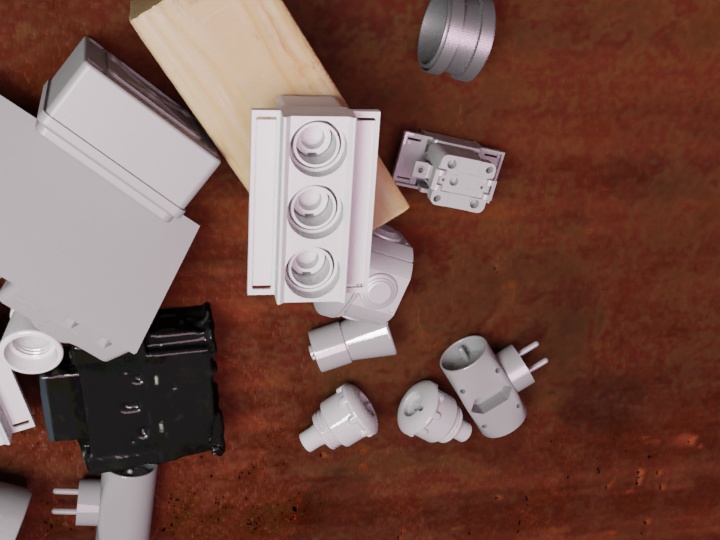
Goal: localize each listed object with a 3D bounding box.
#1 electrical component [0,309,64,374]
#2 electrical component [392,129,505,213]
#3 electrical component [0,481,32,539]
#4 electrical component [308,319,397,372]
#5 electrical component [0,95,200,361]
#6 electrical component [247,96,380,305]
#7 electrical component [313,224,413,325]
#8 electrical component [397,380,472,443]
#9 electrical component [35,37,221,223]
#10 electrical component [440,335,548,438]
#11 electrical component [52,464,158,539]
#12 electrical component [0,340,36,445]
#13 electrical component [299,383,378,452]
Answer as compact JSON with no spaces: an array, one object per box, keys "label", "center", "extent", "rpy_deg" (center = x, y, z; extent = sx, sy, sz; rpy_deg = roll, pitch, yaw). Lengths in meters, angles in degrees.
[{"label":"electrical component","center":[-0.236,0.037,0.777],"extent":[0.044,0.065,0.044],"rpy_deg":[-6,134,-6]},{"label":"electrical component","center":[0.069,-0.072,0.800],"extent":[0.081,0.063,0.042],"rpy_deg":[9,111,-16]},{"label":"electrical component","center":[-0.300,0.207,0.816],"extent":[0.060,0.108,0.108],"rpy_deg":[25,105,-15]},{"label":"electrical component","center":[-0.008,0.055,0.851],"extent":[0.065,0.044,0.044],"rpy_deg":[-18,115,1]},{"label":"electrical component","center":[-0.218,-0.030,0.726],"extent":[0.186,0.060,0.105],"rpy_deg":[34,60,-22]},{"label":"electrical component","center":[-0.033,-0.046,0.688],"extent":[0.079,0.063,0.121],"rpy_deg":[-1,113,-11]},{"label":"electrical component","center":[0.000,0.000,0.808],"extent":[0.051,0.080,0.080],"rpy_deg":[16,108,-24]},{"label":"electrical component","center":[0.066,0.123,0.894],"extent":[0.062,0.048,0.048],"rpy_deg":[31,103,-29]},{"label":"electrical component","center":[-0.155,-0.095,0.716],"extent":[0.109,0.108,0.056],"rpy_deg":[37,98,-23]},{"label":"electrical component","center":[0.118,0.087,0.889],"extent":[0.079,0.043,0.077],"rpy_deg":[-32,115,2]},{"label":"electrical component","center":[-0.205,0.186,0.860],"extent":[0.079,0.043,0.077],"rpy_deg":[5,111,-13]},{"label":"electrical component","center":[-0.294,0.067,0.779],"extent":[0.079,0.063,0.121],"rpy_deg":[-17,115,-5]},{"label":"electrical component","center":[-0.020,0.125,0.876],"extent":[0.062,0.048,0.048],"rpy_deg":[-33,115,10]}]
